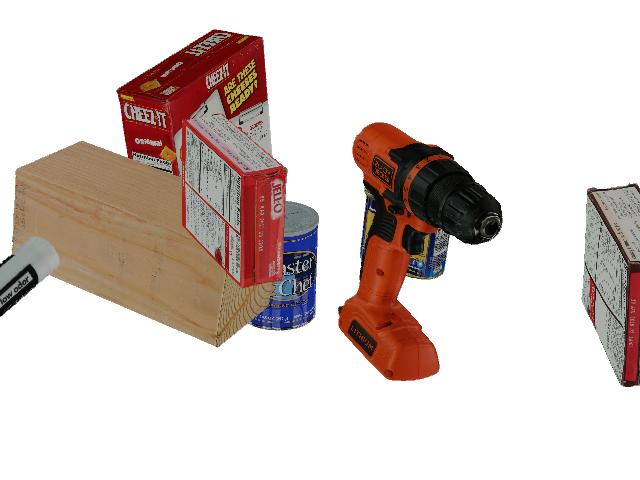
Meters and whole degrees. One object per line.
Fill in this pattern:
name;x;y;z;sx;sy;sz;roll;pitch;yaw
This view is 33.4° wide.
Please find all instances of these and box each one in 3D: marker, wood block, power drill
marker;-0.161;0.040;0.468;0.020;0.020;0.121;0;35;39
wood block;-0.146;-0.001;0.892;0.206;0.090;0.090;21;28;19
power drill;0.075;0.015;0.860;0.057;0.188;0.185;-3;26;-25

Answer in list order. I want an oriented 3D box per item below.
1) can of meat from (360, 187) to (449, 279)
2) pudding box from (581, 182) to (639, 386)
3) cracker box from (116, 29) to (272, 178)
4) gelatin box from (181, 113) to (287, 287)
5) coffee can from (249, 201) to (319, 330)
can of meat;0.095;-0.011;1.183;0.102;0.084;0.057;19;26;29
pudding box;0.199;0.026;0.686;0.039;0.090;0.113;-4;27;0
cracker box;-0.120;-0.084;1.084;0.072;0.214;0.164;14;37;26
gelatin box;-0.052;-0.025;0.628;0.030;0.073;0.089;-13;33;-28
coffee can;-0.055;0.032;1.393;0.103;0.140;0.103;1;25;-1
